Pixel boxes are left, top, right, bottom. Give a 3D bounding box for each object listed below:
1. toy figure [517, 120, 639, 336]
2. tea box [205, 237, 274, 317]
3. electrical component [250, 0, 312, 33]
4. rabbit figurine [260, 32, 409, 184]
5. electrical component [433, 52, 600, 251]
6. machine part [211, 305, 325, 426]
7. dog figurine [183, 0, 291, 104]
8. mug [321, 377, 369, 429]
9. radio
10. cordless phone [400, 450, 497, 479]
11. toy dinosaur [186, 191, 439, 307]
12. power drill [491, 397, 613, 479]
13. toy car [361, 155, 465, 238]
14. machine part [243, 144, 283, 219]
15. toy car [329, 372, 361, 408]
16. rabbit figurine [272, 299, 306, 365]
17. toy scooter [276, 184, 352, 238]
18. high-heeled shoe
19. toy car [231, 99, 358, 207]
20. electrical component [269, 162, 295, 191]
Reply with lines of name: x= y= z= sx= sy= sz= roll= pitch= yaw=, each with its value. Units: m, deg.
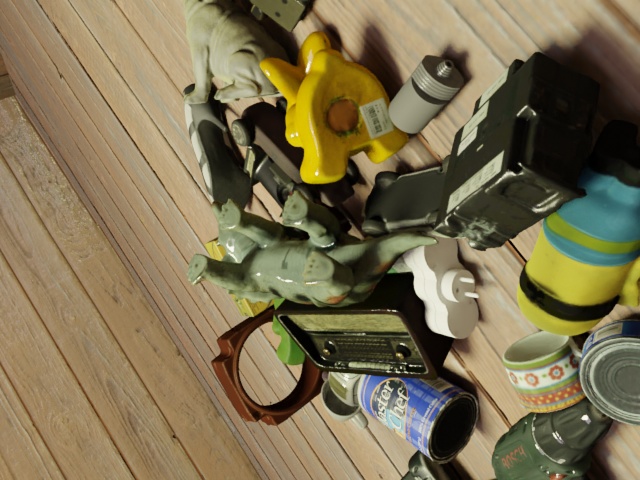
toy figure: x=0.207 y=0.000 z=0.421 sx=0.180 sy=0.089 sz=0.082 roll=85 pitch=167 yaw=-47
tea box: x=-0.145 y=0.058 z=1.078 sx=0.068 sy=0.098 sz=0.169 roll=-9 pitch=107 yaw=61
electrical component: x=-0.044 y=-0.289 z=0.614 sx=0.078 sy=0.045 sz=0.102 roll=31 pitch=156 yaw=-7
rabbit figurine: x=-0.004 y=-0.144 z=0.617 sx=0.162 sy=0.122 sz=0.173 roll=58 pitch=173 yaw=-12
electrical component: x=0.148 y=-0.071 z=0.410 sx=0.058 sy=0.134 sz=0.115 roll=25 pitch=155 yaw=-10
machine part: x=-0.094 y=0.245 z=1.064 sx=0.201 sy=0.201 sz=0.087 roll=61 pitch=151 yaw=-3
dog figurine: x=-0.108 y=-0.277 z=0.690 sx=0.173 sy=0.121 sz=0.190 roll=2 pitch=105 yaw=22
mug: x=0.053 y=0.315 z=1.032 sx=0.110 sy=0.081 sz=0.107 roll=41 pitch=161 yaw=18
radio: x=0.058 y=0.120 z=0.737 sx=0.230 sy=0.073 sz=0.131 roll=-7 pitch=124 yaw=45
cordless phone: x=0.217 y=0.375 z=0.825 sx=0.147 sy=0.089 sz=0.184 roll=51 pitch=141 yaw=17
toy dinosaur: x=-0.013 y=0.028 z=0.654 sx=0.405 sy=0.131 sz=0.192 roll=8 pitch=170 yaw=38
power drill: x=0.290 y=0.276 z=0.575 sx=0.207 sy=0.086 sz=0.232 roll=48 pitch=153 yaw=13
toy car: x=0.109 y=-0.039 z=0.568 sx=0.056 sy=0.073 sz=0.202 roll=21 pitch=168 yaw=-26
machine part: x=-0.082 y=-0.097 z=0.880 sx=0.139 sy=0.039 sz=0.084 roll=49 pitch=143 yaw=23
toy car: x=0.066 y=0.216 z=0.872 sx=0.109 sy=0.103 sz=0.161 roll=37 pitch=148 yaw=36
rabbit figurine: x=-0.048 y=0.123 z=0.965 sx=0.170 sy=0.121 sz=0.159 roll=-147 pitch=37 yaw=-67
toy scooter: x=-0.002 y=-0.002 z=0.800 sx=0.135 sy=0.075 sz=0.183 roll=23 pitch=133 yaw=44
high-heeled shoe: x=-0.197 y=-0.153 z=0.974 sx=0.145 sy=0.086 sz=0.248 roll=43 pitch=144 yaw=34
toy car: x=-0.035 y=-0.114 z=0.723 sx=0.202 sy=0.089 sz=0.053 roll=47 pitch=150 yaw=20
electrical component: x=-0.039 y=-0.104 z=0.765 sx=0.094 sy=0.063 sz=0.021 roll=49 pitch=178 yaw=22
